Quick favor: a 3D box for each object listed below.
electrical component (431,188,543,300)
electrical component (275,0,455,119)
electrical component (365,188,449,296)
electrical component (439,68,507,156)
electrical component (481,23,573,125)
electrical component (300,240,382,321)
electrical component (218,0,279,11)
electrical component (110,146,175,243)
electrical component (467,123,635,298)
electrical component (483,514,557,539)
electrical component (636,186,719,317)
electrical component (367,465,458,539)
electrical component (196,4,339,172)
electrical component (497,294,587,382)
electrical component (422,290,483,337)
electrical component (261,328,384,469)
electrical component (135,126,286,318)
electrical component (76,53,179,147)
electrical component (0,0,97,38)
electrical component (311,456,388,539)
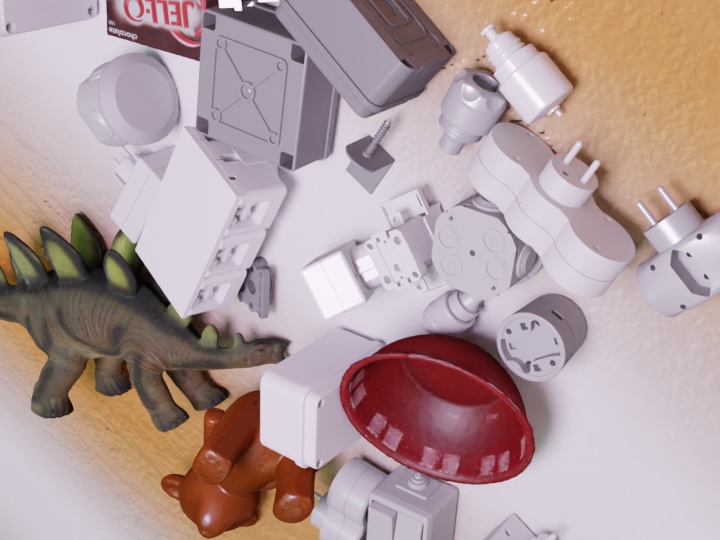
[{"bbox_3d":[0.096,-0.021,0.802,0.080,0.051,0.080,16,119,31],"label":"electrical component"},{"bbox_3d":[0.003,-0.174,0.784,0.113,0.078,0.057,51,128,6],"label":"electrical component"},{"bbox_3d":[0.041,-0.017,0.837,0.042,0.064,0.081,-22,96,40],"label":"electrical component"},{"bbox_3d":[0.078,-0.112,0.780,0.043,0.043,0.062,41,131,15],"label":"electrical component"},{"bbox_3d":[0.112,-0.137,0.744,0.078,0.040,0.040,52,131,5],"label":"electrical component"},{"bbox_3d":[0.000,0.000,0.880,0.077,0.065,0.047,-26,95,12],"label":"electrical component"},{"bbox_3d":[-0.074,-0.226,0.822,0.064,0.081,0.042,-2,113,7],"label":"electrical component"},{"bbox_3d":[-0.204,-0.083,1.001,0.075,0.047,0.083,47,131,11],"label":"electrical component"},{"bbox_3d":[0.138,-0.055,0.739,0.138,0.052,0.073,53,133,26],"label":"electrical component"},{"bbox_3d":[0.146,0.243,0.888,0.083,0.047,0.075,46,130,10],"label":"electrical component"},{"bbox_3d":[0.217,-0.020,0.718,0.079,0.043,0.077,53,131,5],"label":"electrical component"},{"bbox_3d":[0.043,0.222,0.946,0.062,0.061,0.096,19,121,29],"label":"electrical component"},{"bbox_3d":[-0.074,-0.150,0.866,0.109,0.056,0.108,25,123,26],"label":"electrical component"},{"bbox_3d":[0.138,0.049,0.805,0.055,0.047,0.055,16,119,31],"label":"electrical component"},{"bbox_3d":[0.079,0.030,0.850,0.035,0.035,0.061,53,129,5],"label":"electrical component"},{"bbox_3d":[-0.027,0.108,0.912,0.057,0.113,0.078,20,121,32],"label":"electrical component"},{"bbox_3d":[-0.131,-0.044,0.946,0.089,0.062,0.150,51,132,25],"label":"electrical component"},{"bbox_3d":[-0.205,-0.148,0.951,0.051,0.080,0.080,-3,108,44],"label":"electrical component"},{"bbox_3d":[-0.289,-0.269,0.939,0.056,0.109,0.108,23,123,30],"label":"electrical component"},{"bbox_3d":[-0.021,0.230,1.004,0.074,0.052,0.138,27,124,25],"label":"electrical component"}]
